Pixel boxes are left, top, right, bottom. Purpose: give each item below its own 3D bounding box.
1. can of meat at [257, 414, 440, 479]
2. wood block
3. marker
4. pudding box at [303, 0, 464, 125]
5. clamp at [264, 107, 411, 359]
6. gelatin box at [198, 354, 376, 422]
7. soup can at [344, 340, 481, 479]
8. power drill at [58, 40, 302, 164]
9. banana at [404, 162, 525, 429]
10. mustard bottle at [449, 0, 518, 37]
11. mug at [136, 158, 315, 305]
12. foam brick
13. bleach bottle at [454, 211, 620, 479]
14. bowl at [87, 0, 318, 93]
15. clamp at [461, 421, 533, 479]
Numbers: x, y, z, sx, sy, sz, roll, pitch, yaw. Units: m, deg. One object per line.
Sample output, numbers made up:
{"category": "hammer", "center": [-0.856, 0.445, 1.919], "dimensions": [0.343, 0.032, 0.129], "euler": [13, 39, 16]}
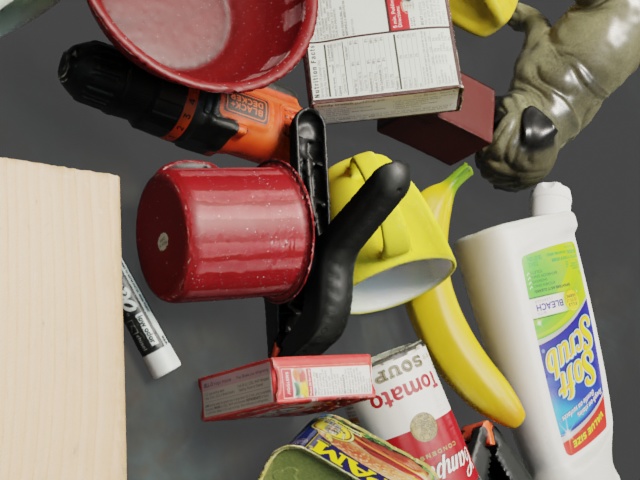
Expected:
{"category": "can of meat", "center": [0.020, 0.154, 0.643], "dimensions": [0.102, 0.057, 0.083], "euler": [28, 13, 10]}
{"category": "wood block", "center": [-0.160, 0.070, 0.556], "dimensions": [0.090, 0.090, 0.206], "euler": [7, 70, -35]}
{"category": "marker", "center": [-0.121, 0.027, 0.647], "dimensions": [0.020, 0.020, 0.121], "euler": [-30, 92, -40]}
{"category": "pudding box", "center": [0.043, -0.135, 0.781], "dimensions": [0.113, 0.039, 0.090], "euler": [-6, 69, 2]}
{"category": "clamp", "center": [-0.005, 0.001, 0.689], "dimensions": [0.039, 0.172, 0.120], "euler": [9, 26, -30]}
{"category": "gelatin box", "center": [-0.022, 0.092, 0.652], "dimensions": [0.073, 0.089, 0.030], "euler": [3, 73, -36]}
{"category": "soup can", "center": [0.057, 0.126, 0.714], "dimensions": [0.068, 0.069, 0.102], "euler": [-18, 84, -40]}
{"category": "power drill", "center": [-0.082, -0.150, 0.720], "dimensions": [0.184, 0.057, 0.187], "euler": [17, 67, -35]}
{"category": "banana", "center": [0.096, 0.044, 0.779], "dimensions": [0.037, 0.070, 0.198], "euler": [13, 65, -76]}
{"category": "mustard bottle", "center": [0.151, -0.269, 0.938], "dimensions": [0.096, 0.058, 0.191], "euler": [39, 54, -13]}
{"category": "mug", "center": [-0.067, -0.012, 0.666], "dimensions": [0.081, 0.093, 0.117], "euler": [-3, 44, -33]}
{"category": "foam brick", "center": [0.091, -0.102, 0.834], "dimensions": [0.078, 0.053, 0.051], "euler": [22, 61, -30]}
{"category": "bleach bottle", "center": [0.182, 0.109, 0.819], "dimensions": [0.102, 0.068, 0.251], "euler": [-11, 82, -38]}
{"category": "bowl", "center": [-0.082, -0.155, 0.649], "dimensions": [0.161, 0.055, 0.162], "euler": [11, 68, -29]}
{"category": "clamp", "center": [0.123, 0.234, 0.742], "dimensions": [0.164, 0.036, 0.210], "euler": [-6, 76, -38]}
